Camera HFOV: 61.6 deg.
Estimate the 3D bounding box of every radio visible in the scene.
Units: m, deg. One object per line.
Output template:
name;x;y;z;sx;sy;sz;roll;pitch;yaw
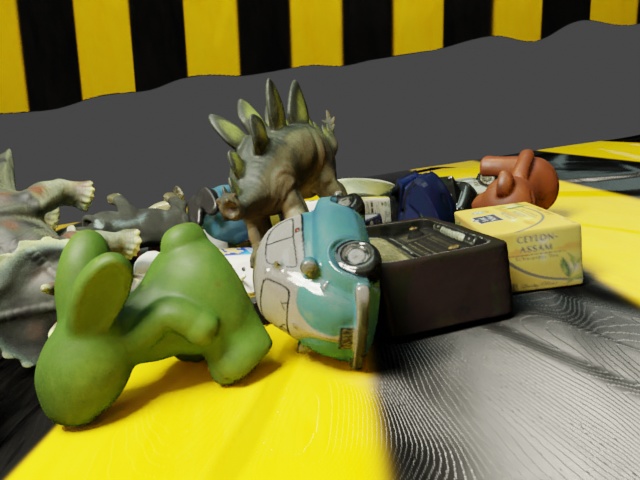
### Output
radio;0.103;0.027;0.583;0.131;0.073;0.230;-10;11;-6

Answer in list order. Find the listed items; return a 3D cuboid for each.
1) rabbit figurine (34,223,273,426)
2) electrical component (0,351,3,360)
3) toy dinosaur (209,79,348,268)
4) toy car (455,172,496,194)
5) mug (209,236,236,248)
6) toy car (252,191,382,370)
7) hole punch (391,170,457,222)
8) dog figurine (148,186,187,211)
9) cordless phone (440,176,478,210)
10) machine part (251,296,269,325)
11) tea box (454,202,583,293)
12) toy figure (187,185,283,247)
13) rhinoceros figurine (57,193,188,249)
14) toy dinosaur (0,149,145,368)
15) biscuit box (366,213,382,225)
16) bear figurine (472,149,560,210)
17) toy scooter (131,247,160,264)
rabbit figurine;-0.144;0.071;0.427;0.170;0.158;0.121;-34;33;-30
electrical component;-0.372;0.124;0.590;0.094;0.021;0.063;-3;13;25
toy dinosaur;-0.030;-0.097;0.677;0.105;0.198;0.471;-17;8;17
toy car;0.272;-0.094;1.072;0.202;0.056;0.073;-6;-20;9
mug;-0.161;0.011;0.859;0.107;0.080;0.109;-10;6;22
toy car;-0.006;0.026;0.461;0.103;0.109;0.162;-1;40;-6
hole punch;0.163;-0.044;0.814;0.092;0.115;0.142;7;18;29
dog figurine;-0.325;0.002;1.020;0.190;0.121;0.172;-31;-19;-17
cordless phone;0.229;-0.065;0.994;0.147;0.088;0.184;-3;1;35
machine part;-0.021;0.067;0.575;0.139;0.039;0.084;-1;8;40
tea box;0.223;0.004;0.627;0.098;0.068;0.170;-8;12;2
toy figure;-0.109;-0.034;0.763;0.082;0.089;0.180;-7;-17;31
rhinoceros figurine;-0.279;-0.009;0.783;0.190;0.073;0.112;-8;46;-21
toy dinosaur;-0.333;0.002;0.604;0.405;0.131;0.192;32;17;24
biscuit box;-0.002;-0.003;0.841;0.203;0.062;0.059;-2;14;35
bear figurine;0.276;-0.061;0.803;0.132;0.120;0.196;-3;17;45
toy scooter;-0.294;0.035;0.858;0.184;0.075;0.135;-6;12;-10
